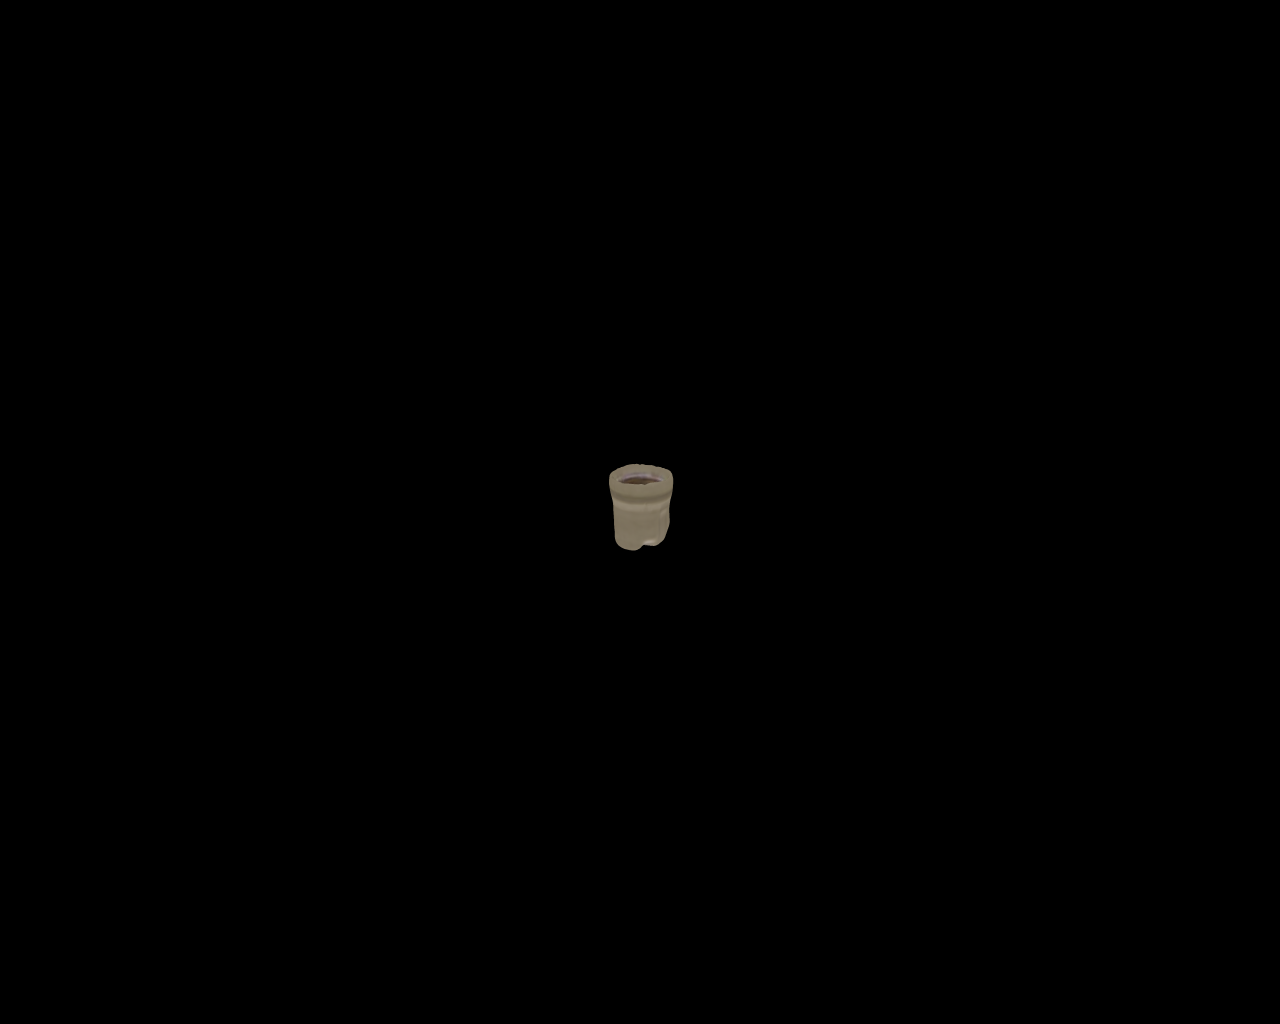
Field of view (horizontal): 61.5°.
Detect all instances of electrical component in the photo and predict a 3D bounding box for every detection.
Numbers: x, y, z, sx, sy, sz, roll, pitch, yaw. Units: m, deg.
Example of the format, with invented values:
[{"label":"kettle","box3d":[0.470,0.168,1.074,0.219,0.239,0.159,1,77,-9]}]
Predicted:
[{"label":"electrical component","box3d":[0.001,-0.003,0.650,0.040,0.046,0.040,0,22,0]}]
